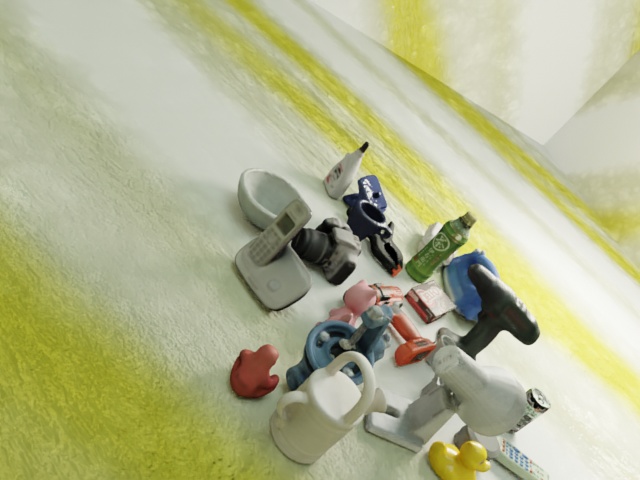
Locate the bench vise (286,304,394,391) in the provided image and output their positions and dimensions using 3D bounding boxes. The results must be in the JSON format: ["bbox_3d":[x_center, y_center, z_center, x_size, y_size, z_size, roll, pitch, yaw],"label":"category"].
[{"bbox_3d":[0.060,0.165,0.967,0.121,0.219,0.208,45,31,9],"label":"bench vise"}]

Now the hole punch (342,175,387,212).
[{"bbox_3d":[0.134,-0.113,1.532,0.101,0.091,0.109,48,32,14],"label":"hole punch"}]

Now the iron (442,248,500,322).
[{"bbox_3d":[0.409,0.101,1.506,0.119,0.141,0.258,24,34,-25],"label":"iron"}]

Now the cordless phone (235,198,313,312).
[{"bbox_3d":[-0.060,0.027,1.049,0.147,0.185,0.094,51,32,17],"label":"cordless phone"}]

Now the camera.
[{"bbox_3d":[0.011,0.004,1.238,0.137,0.100,0.143,21,35,-29],"label":"camera"}]

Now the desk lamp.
[{"bbox_3d":[0.218,0.278,0.998,0.204,0.213,0.118,27,33,-20],"label":"desk lamp"}]

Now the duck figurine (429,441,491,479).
[{"bbox_3d":[0.253,0.388,1.019,0.104,0.086,0.077,37,31,-5],"label":"duck figurine"}]

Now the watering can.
[{"bbox_3d":[0.022,0.240,0.853,0.173,0.193,0.100,-6,53,-50],"label":"watering can"}]

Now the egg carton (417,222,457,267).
[{"bbox_3d":[0.333,0.014,1.606,0.107,0.069,0.150,40,31,1],"label":"egg carton"}]

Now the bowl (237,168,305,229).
[{"bbox_3d":[-0.113,-0.074,1.229,0.168,0.074,0.167,28,33,-19],"label":"bowl"}]

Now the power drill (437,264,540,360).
[{"bbox_3d":[0.366,0.181,1.290,0.230,0.208,0.075,35,31,-9],"label":"power drill"}]

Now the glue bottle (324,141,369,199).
[{"bbox_3d":[0.074,-0.190,1.486,0.037,0.173,0.078,15,39,-36],"label":"glue bottle"}]

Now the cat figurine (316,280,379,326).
[{"bbox_3d":[0.064,0.134,1.112,0.067,0.117,0.128,42,31,4],"label":"cat figurine"}]

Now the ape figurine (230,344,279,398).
[{"bbox_3d":[-0.094,0.196,0.884,0.077,0.092,0.076,51,32,19],"label":"ape figurine"}]

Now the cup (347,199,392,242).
[{"bbox_3d":[0.111,-0.029,1.395,0.118,0.095,0.092,42,31,3],"label":"cup"}]
